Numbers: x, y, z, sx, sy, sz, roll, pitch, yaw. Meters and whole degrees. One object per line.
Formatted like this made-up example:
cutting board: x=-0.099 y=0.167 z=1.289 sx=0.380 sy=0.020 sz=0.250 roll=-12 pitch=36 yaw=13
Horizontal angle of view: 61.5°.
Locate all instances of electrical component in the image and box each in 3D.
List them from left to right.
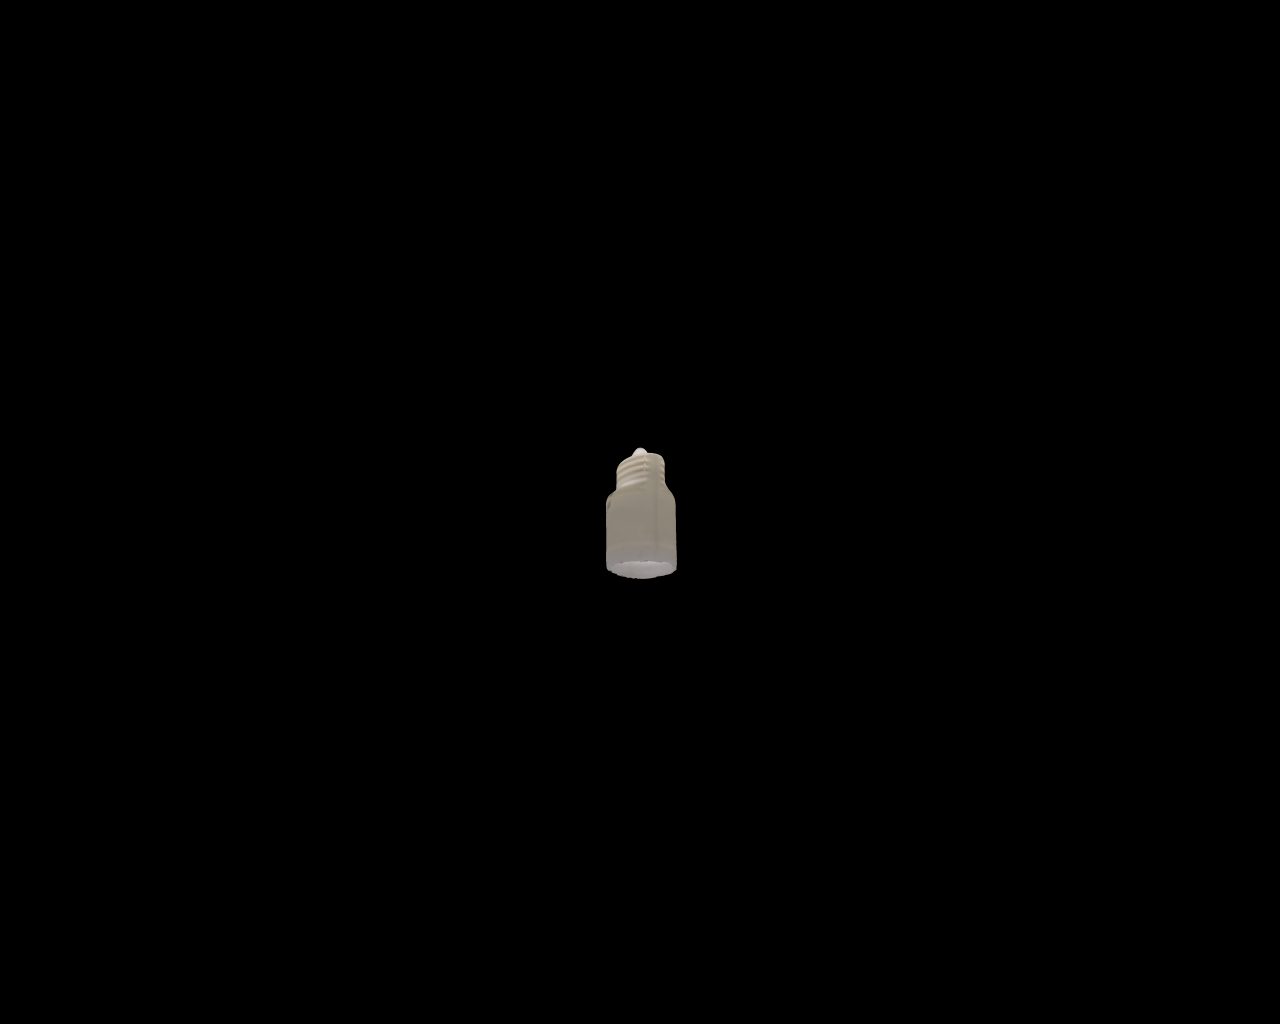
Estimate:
electrical component: x=0.001 y=-0.003 z=0.650 sx=0.043 sy=0.081 sz=0.043 roll=0 pitch=-18 yaw=0
